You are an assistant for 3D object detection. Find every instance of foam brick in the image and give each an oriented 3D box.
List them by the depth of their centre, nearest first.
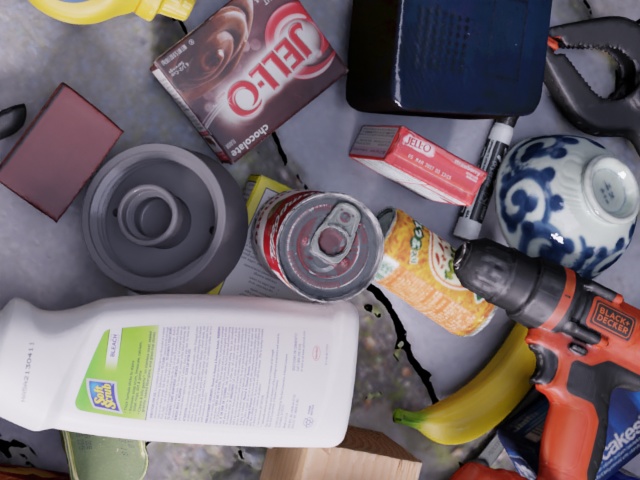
[{"bbox_3d":[-0.176,-0.059,0.719,0.051,0.053,0.078,37,86,-15],"label":"foam brick"}]

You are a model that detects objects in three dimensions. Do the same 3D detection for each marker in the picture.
[{"bbox_3d":[0.131,-0.058,0.821,0.020,0.020,0.121,20,89,-16],"label":"marker"}]

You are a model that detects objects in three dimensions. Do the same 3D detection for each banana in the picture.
[{"bbox_3d":[0.142,0.093,0.819,0.197,0.037,0.069,-43,129,-16],"label":"banana"}]

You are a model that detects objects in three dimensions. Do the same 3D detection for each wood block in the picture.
[{"bbox_3d":[-0.006,0.241,0.773,0.090,0.090,0.206,14,91,-17],"label":"wood block"}]

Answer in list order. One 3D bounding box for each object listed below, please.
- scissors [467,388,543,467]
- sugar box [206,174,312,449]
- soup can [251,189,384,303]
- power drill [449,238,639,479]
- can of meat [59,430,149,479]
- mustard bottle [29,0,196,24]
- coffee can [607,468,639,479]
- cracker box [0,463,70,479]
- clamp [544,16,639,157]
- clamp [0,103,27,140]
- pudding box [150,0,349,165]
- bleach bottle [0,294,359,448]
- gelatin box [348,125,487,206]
[{"bbox_3d":[0.103,0.182,0.836,0.096,0.016,0.202,26,87,-16],"label":"scissors"},{"bbox_3d":[-0.043,0.051,0.769,0.093,0.048,0.176,25,90,-15],"label":"sugar box"},{"bbox_3d":[-0.005,0.001,0.695,0.068,0.102,0.068,-1,95,-13],"label":"soup can"},{"bbox_3d":[0.153,0.109,0.753,0.184,0.057,0.187,25,78,-10],"label":"power drill"},{"bbox_3d":[-0.151,0.114,0.724,0.057,0.084,0.102,-11,98,-14],"label":"can of meat"},{"bbox_3d":[-0.171,-0.198,0.704,0.191,0.058,0.096,26,87,-17],"label":"mustard bottle"},{"bbox_3d":[0.233,0.232,0.811,0.102,0.140,0.103,-1,95,-16],"label":"coffee can"},{"bbox_3d":[-0.253,0.177,0.660,0.213,0.164,0.072,14,88,-17],"label":"cracker box"},{"bbox_3d":[0.259,-0.123,0.841,0.209,0.036,0.164,30,86,-15],"label":"clamp"},{"bbox_3d":[-0.291,-0.064,0.693,0.120,0.039,0.171,45,83,-13],"label":"clamp"},{"bbox_3d":[-0.050,-0.122,0.754,0.113,0.039,0.090,-40,103,-9],"label":"pudding box"},{"bbox_3d":[-0.103,0.072,0.660,0.250,0.068,0.102,9,83,-23],"label":"bleach bottle"},{"bbox_3d":[0.069,-0.055,0.767,0.073,0.089,0.030,27,88,-16],"label":"gelatin box"}]
